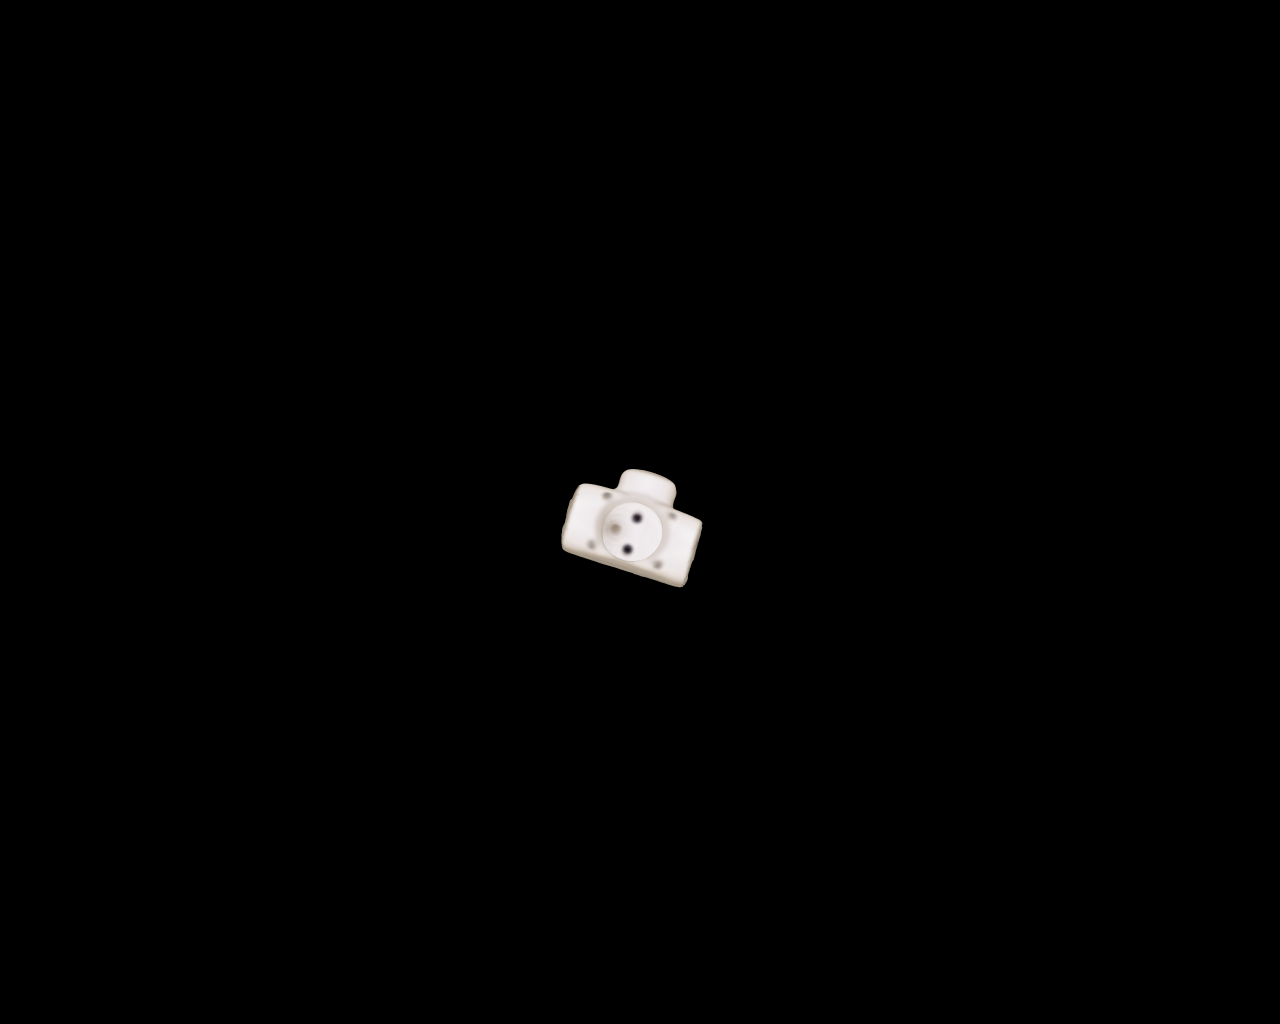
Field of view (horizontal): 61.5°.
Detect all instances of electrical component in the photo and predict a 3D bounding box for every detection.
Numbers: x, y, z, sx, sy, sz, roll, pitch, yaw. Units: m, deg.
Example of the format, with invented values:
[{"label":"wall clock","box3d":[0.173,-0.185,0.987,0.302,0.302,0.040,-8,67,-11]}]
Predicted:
[{"label":"electrical component","box3d":[0.001,-0.003,0.650,0.077,0.079,0.044,18,-11,4]}]
